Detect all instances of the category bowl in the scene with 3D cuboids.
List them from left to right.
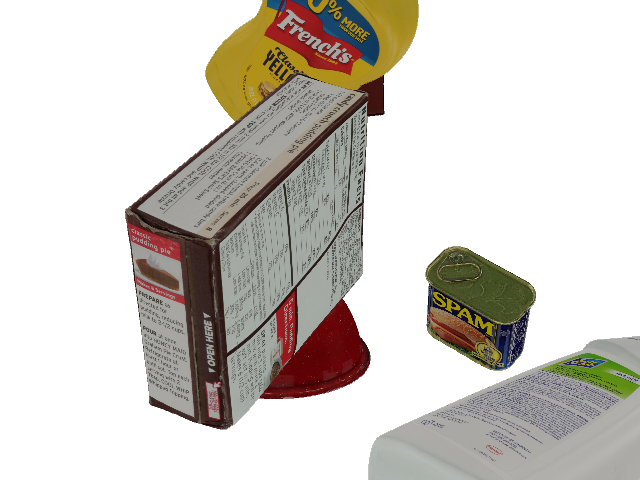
[{"bbox_3d":[-0.041,0.055,0.772,0.162,0.055,0.162,4,17,-2],"label":"bowl"}]

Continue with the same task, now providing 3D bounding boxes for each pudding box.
[{"bbox_3d":[-0.022,0.002,0.400,0.039,0.090,0.113,17,40,22],"label":"pudding box"}]

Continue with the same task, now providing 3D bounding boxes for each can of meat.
[{"bbox_3d":[0.149,0.067,1.015,0.102,0.084,0.057,30,57,27],"label":"can of meat"}]

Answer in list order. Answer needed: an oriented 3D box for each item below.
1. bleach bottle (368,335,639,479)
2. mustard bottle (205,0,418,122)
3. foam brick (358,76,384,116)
[{"bbox_3d":[0.147,0.106,0.597,0.250,0.068,0.103,-17,26,-38],"label":"bleach bottle"},{"bbox_3d":[0.006,-0.135,0.667,0.058,0.096,0.192,-48,2,-44],"label":"mustard bottle"},{"bbox_3d":[0.009,-0.132,0.912,0.078,0.051,0.053,-9,18,-27],"label":"foam brick"}]
